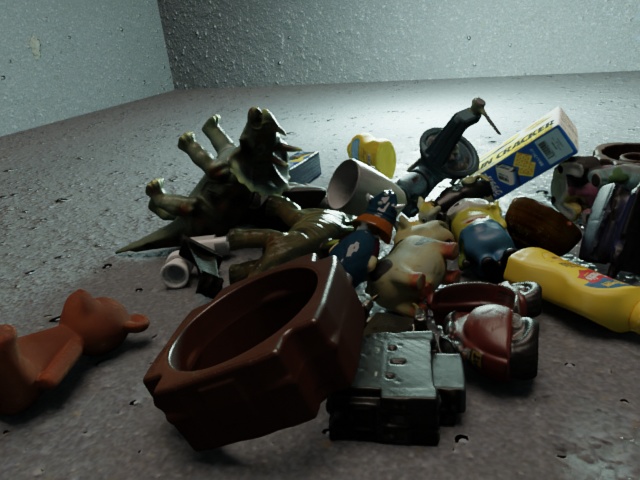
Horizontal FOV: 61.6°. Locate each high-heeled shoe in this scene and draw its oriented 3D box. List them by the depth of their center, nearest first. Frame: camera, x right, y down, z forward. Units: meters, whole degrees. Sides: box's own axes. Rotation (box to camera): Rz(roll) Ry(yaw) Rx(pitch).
[{"bbox_3d":[-0.102,-0.080,1.049,0.249,0.086,0.145,-16,35,11],"label":"high-heeled shoe"}]

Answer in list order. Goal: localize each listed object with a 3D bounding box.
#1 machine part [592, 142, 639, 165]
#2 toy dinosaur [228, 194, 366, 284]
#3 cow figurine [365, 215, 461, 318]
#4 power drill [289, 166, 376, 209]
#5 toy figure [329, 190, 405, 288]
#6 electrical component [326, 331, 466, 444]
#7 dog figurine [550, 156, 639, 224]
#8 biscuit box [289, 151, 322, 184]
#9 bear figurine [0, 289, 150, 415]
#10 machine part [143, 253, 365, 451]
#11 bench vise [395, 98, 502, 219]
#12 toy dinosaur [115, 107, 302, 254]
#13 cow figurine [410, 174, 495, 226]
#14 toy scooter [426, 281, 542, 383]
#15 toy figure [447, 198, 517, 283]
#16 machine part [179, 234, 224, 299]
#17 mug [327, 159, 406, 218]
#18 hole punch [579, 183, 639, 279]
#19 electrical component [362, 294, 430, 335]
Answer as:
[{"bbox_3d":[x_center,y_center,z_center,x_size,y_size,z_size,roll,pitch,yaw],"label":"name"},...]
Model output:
[{"bbox_3d":[0.648,-0.152,1.098,0.179,0.056,0.179,-5,24,2],"label":"machine part"},{"bbox_3d":[-0.002,-0.003,0.862,0.199,0.104,0.471,11,26,17],"label":"toy dinosaur"},{"bbox_3d":[0.133,0.030,0.769,0.127,0.085,0.195,13,34,35],"label":"cow figurine"},{"bbox_3d":[0.007,-0.105,1.115,0.207,0.085,0.232,-15,26,-30],"label":"power drill"},{"bbox_3d":[0.058,-0.001,0.714,0.064,0.057,0.154,35,68,4],"label":"toy figure"},{"bbox_3d":[0.078,0.145,0.544,0.134,0.058,0.115,-3,25,9],"label":"electrical component"},{"bbox_3d":[0.535,-0.085,0.913,0.219,0.108,0.192,-4,20,-7],"label":"dog figurine"},{"bbox_3d":[-0.067,-0.155,1.267,0.059,0.062,0.203,4,25,26],"label":"biscuit box"},{"bbox_3d":[-0.314,0.109,0.640,0.120,0.131,0.196,10,34,32],"label":"bear figurine"},{"bbox_3d":[-0.059,0.108,0.554,0.201,0.087,0.201,-22,20,18],"label":"machine part"},{"bbox_3d":[0.213,-0.151,0.961,0.224,0.240,0.129,-22,66,-31],"label":"bench vise"},{"bbox_3d":[-0.190,-0.075,0.950,0.192,0.404,0.131,39,22,1],"label":"toy dinosaur"},{"bbox_3d":[0.224,-0.055,0.921,0.167,0.098,0.068,-16,31,-23],"label":"cow figurine"},{"bbox_3d":[0.182,0.094,0.618,0.135,0.075,0.184,3,22,22],"label":"toy scooter"},{"bbox_3d":[0.241,0.002,0.811,0.082,0.089,0.180,4,31,-7],"label":"toy figure"},{"bbox_3d":[-0.181,0.039,0.834,0.039,0.084,0.139,-45,32,7],"label":"machine part"},{"bbox_3d":[0.071,-0.070,0.833,0.107,0.080,0.110,19,1,-27],"label":"mug"},{"bbox_3d":[0.402,-0.016,0.738,0.115,0.142,0.092,15,5,-42],"label":"hole punch"},{"bbox_3d":[0.080,0.105,0.651,0.102,0.045,0.078,10,27,34],"label":"electrical component"}]
